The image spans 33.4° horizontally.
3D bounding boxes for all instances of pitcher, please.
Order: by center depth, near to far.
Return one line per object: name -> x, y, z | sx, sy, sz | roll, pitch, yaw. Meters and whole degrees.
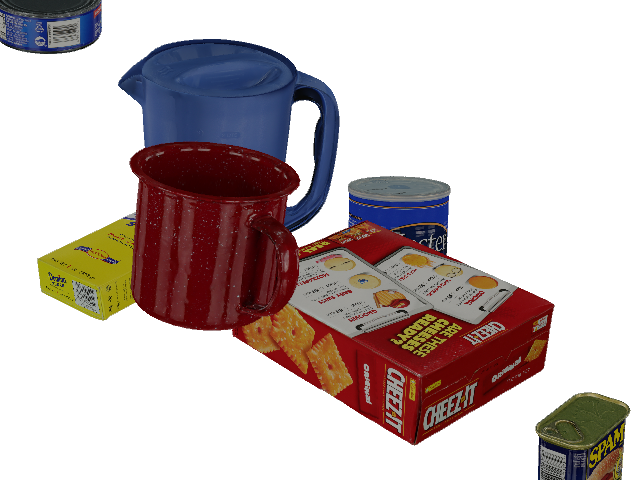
pitcher -> -0.083, -0.047, 0.951 | 0.149, 0.243, 0.144 | 27, 37, 33

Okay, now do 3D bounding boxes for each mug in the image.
mug -> -0.054, 0.002, 0.589 | 0.117, 0.081, 0.093 | 27, 28, 38

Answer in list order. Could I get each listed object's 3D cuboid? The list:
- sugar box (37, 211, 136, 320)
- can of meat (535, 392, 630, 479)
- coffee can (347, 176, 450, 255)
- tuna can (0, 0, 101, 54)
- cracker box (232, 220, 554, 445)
sugar box -> -0.188, 0.015, 1.086 | 0.093, 0.048, 0.175 | 21, 37, 32
can of meat -> 0.243, 0.202, 0.995 | 0.058, 0.084, 0.101 | 14, 25, 39
coffee can -> 0.078, 0.012, 1.086 | 0.103, 0.140, 0.103 | 0, 14, 0
tuna can -> -0.212, -0.177, 0.827 | 0.086, 0.034, 0.086 | 5, 35, -4
cracker box -> 0.055, 0.067, 0.879 | 0.163, 0.072, 0.214 | -22, 34, -38
